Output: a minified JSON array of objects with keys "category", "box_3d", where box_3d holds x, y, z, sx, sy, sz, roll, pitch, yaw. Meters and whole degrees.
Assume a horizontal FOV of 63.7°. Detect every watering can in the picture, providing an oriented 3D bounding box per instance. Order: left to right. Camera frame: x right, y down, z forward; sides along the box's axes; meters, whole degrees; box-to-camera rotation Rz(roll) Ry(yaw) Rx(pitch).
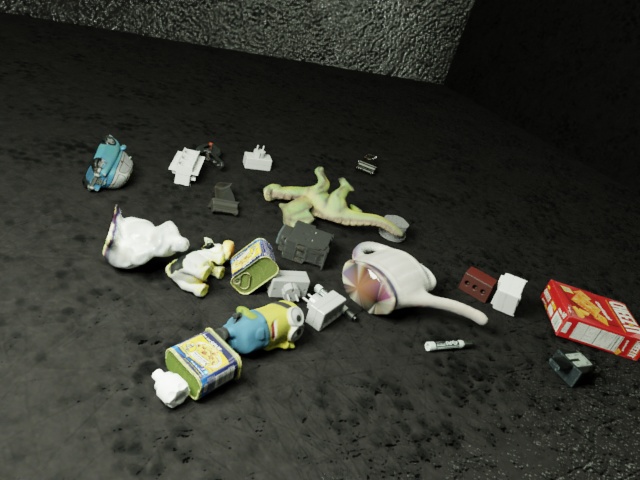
[{"category":"watering can","box_3d":[0.196,0.108,1.176,0.226,0.102,0.352,-17,43,-44]}]

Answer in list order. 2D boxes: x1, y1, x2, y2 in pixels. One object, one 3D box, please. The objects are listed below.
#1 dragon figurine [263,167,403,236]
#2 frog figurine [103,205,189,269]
[{"category":"dragon figurine","box_3d":[0.004,-0.072,1.426,0.414,0.119,0.246,33,49,29]},{"category":"frog figurine","box_3d":[-0.356,0.007,1.063,0.159,0.122,0.139,17,12,-23]}]
